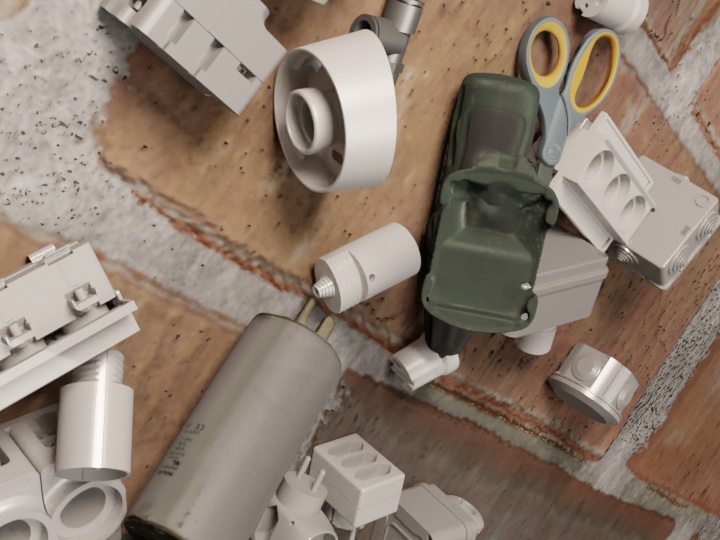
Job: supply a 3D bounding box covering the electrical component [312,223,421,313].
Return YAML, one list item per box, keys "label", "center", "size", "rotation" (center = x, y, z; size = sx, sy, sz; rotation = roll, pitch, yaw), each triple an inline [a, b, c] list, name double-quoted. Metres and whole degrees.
- label: "electrical component"
  center: [0.000, 0.000, 0.788]
  size: [0.081, 0.043, 0.043]
  rotation: [-27, 132, -30]

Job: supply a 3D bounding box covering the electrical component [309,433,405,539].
- label: "electrical component"
  center: [-0.007, 0.188, 0.891]
  size: [0.047, 0.066, 0.076]
  rotation: [-12, 123, -39]

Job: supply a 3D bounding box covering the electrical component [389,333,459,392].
- label: "electrical component"
  center: [0.053, 0.075, 0.894]
  size: [0.046, 0.040, 0.040]
  rotation: [-28, 133, -20]

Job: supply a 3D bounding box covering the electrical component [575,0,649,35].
- label: "electrical component"
  center: [0.196, -0.209, 0.841]
  size: [0.046, 0.040, 0.040]
  rotation: [8, 111, -41]

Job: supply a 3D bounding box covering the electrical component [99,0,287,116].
- label: "electrical component"
  center: [-0.089, -0.138, 0.603]
  size: [0.055, 0.050, 0.089]
  rotation: [-53, 139, -2]

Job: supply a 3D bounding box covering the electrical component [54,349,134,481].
- label: "electrical component"
  center: [-0.157, 0.081, 0.641]
  size: [0.043, 0.043, 0.081]
  rotation: [25, 56, -49]

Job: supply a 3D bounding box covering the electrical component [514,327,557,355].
- label: "electrical component"
  center: [0.163, 0.044, 0.979]
  size: [0.044, 0.044, 0.065]
  rotation: [-18, 132, -36]

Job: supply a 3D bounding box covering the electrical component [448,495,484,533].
- label: "electrical component"
  center: [0.087, 0.253, 1.043]
  size: [0.048, 0.048, 0.062]
  rotation: [18, 110, -48]

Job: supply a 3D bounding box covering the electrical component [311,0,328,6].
- label: "electrical component"
  center: [-0.014, -0.197, 0.641]
  size: [0.079, 0.044, 0.077]
  rotation: [10, 109, -47]

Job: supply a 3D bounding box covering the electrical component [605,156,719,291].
- label: "electrical component"
  center: [0.266, -0.044, 0.975]
  size: [0.099, 0.100, 0.048]
  rotation: [-49, 152, -8]

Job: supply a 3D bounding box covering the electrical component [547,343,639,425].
- label: "electrical component"
  center: [0.230, 0.113, 1.060]
  size: [0.051, 0.080, 0.080]
  rotation: [-55, 140, -9]

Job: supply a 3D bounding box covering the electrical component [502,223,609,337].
- label: "electrical component"
  center: [0.145, 0.005, 0.905]
  size: [0.113, 0.078, 0.057]
  rotation: [-12, 126, -39]

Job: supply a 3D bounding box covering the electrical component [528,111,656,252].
- label: "electrical component"
  center: [0.195, -0.076, 0.910]
  size: [0.078, 0.063, 0.121]
  rotation: [-54, 140, -1]

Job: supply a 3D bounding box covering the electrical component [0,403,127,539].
- label: "electrical component"
  center: [-0.226, 0.153, 0.659]
  size: [0.150, 0.062, 0.089]
  rotation: [-20, 129, -34]

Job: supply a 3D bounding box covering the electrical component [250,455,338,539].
- label: "electrical component"
  center: [-0.050, 0.184, 0.837]
  size: [0.043, 0.077, 0.079]
  rotation: [12, 107, -47]

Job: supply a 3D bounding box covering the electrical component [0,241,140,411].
- label: "electrical component"
  center: [-0.196, 0.035, 0.601]
  size: [0.121, 0.079, 0.063]
  rotation: [-31, 106, -25]

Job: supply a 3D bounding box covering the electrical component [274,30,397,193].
- label: "electrical component"
  center: [-0.011, -0.098, 0.674]
  size: [0.064, 0.099, 0.099]
  rotation: [-15, 126, -29]

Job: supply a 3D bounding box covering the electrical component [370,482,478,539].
- label: "electrical component"
  center: [0.054, 0.262, 0.991]
  size: [0.057, 0.078, 0.113]
  rotation: [-6, 120, -39]
